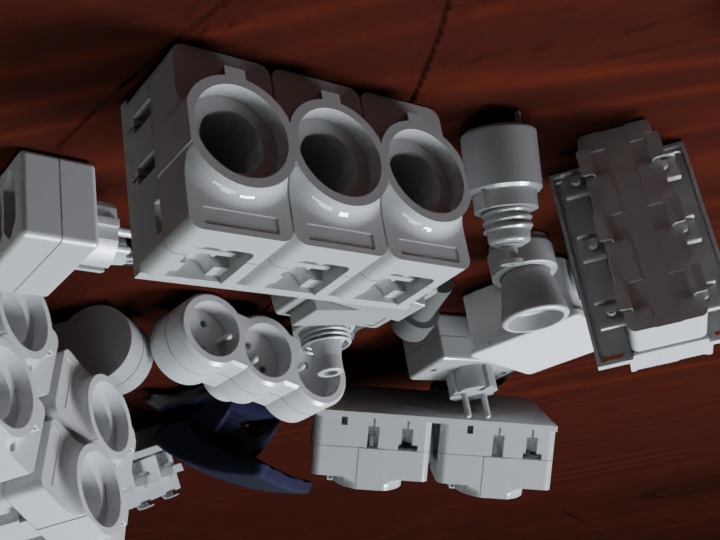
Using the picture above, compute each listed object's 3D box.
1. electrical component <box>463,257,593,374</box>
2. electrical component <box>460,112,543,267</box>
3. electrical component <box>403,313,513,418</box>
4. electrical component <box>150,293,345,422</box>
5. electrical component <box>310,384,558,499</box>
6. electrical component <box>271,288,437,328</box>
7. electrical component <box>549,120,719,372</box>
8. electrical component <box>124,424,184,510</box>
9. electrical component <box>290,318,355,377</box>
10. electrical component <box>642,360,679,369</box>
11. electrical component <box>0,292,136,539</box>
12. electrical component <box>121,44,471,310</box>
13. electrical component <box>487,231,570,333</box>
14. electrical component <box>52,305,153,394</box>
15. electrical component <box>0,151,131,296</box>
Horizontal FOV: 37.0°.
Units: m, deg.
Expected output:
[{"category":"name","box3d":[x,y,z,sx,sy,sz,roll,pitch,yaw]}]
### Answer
[{"category":"electrical component","box3d":[0.134,0.034,0.785,0.100,0.048,0.100,-25,153,31]},{"category":"electrical component","box3d":[0.075,-0.041,0.561,0.040,0.078,0.040,-5,171,-1]},{"category":"electrical component","box3d":[0.085,0.079,0.834,0.083,0.075,0.047,5,152,-32]},{"category":"electrical component","box3d":[-0.085,0.068,0.747,0.138,0.052,0.074,26,140,-32]},{"category":"electrical component","box3d":[0.054,0.138,0.876,0.186,0.060,0.105,5,-175,-4]},{"category":"electrical component","box3d":[0.000,0.000,0.638,0.096,0.061,0.062,10,150,-39]},{"category":"electrical component","box3d":[0.154,-0.015,0.589,0.079,0.121,0.063,-14,154,11]},{"category":"electrical component","box3d":[-0.204,0.174,0.908,0.079,0.063,0.121,-19,175,20]},{"category":"electrical component","box3d":[-0.024,0.040,0.719,0.048,0.062,0.048,-8,158,-3]},{"category":"electrical component","box3d":[0.248,0.041,0.848,0.077,0.047,0.065,-14,157,8]},{"category":"electrical component","box3d":[-0.196,0.084,0.615,0.060,0.105,0.186,-18,131,10]},{"category":"electrical component","box3d":[-0.026,-0.040,0.500,0.150,0.089,0.062,8,151,-36]},{"category":"electrical component","box3d":[0.110,0.008,0.707,0.045,0.055,0.045,-8,157,-4]},{"category":"electrical component","box3d":[-0.212,0.057,0.696,0.138,0.052,0.073,-14,157,8]},{"category":"electrical component","box3d":[-0.149,-0.019,0.552,0.077,0.047,0.066,10,150,-37]}]
